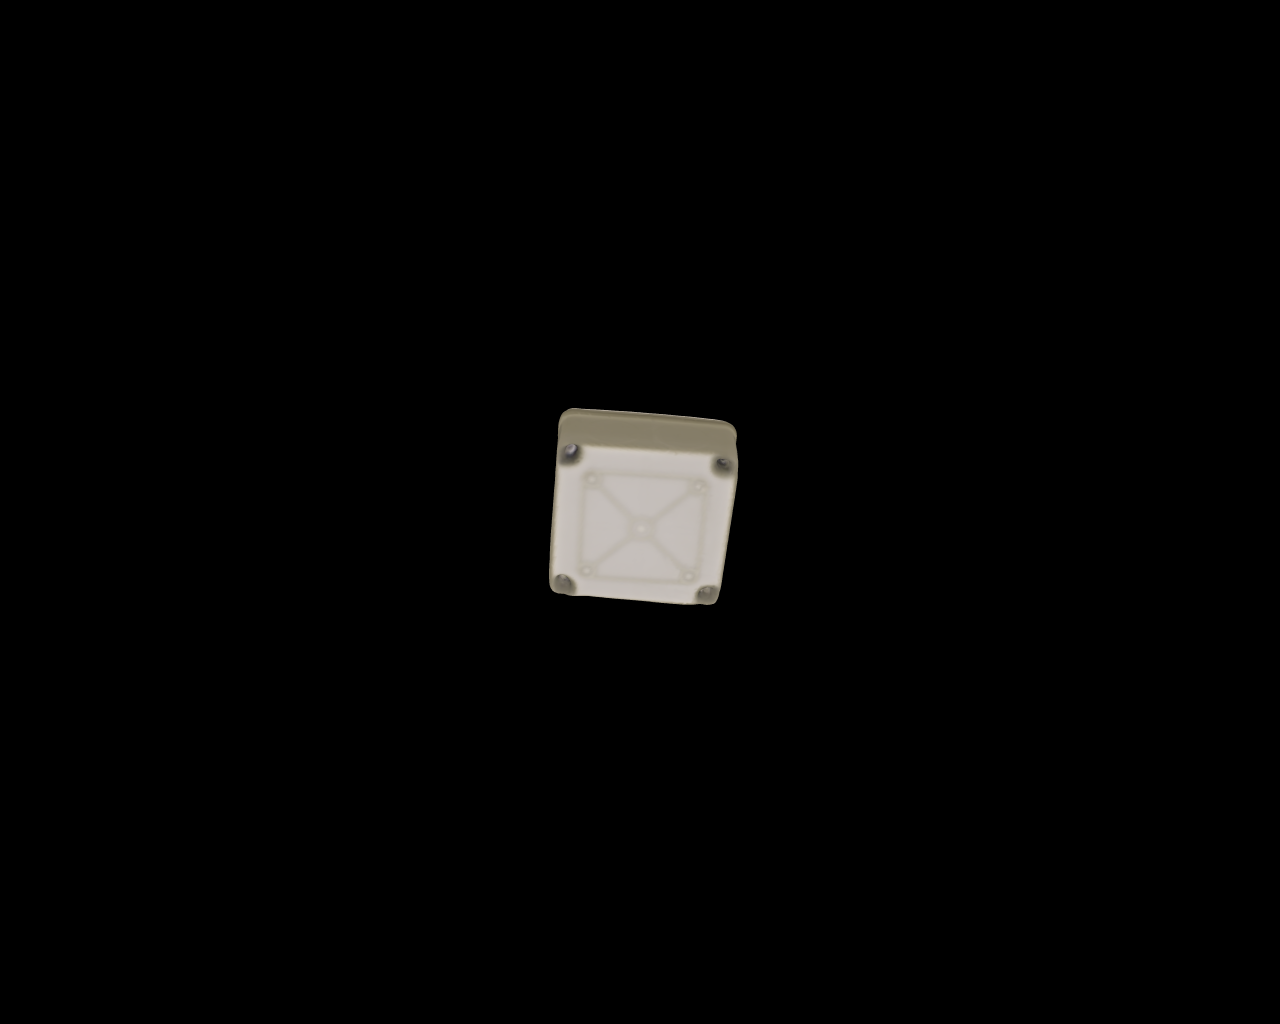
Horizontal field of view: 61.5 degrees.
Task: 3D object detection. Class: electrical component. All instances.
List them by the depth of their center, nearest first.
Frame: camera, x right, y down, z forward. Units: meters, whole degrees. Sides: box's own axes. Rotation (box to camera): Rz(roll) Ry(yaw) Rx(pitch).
[{"bbox_3d":[0.001,-0.003,0.650,0.109,0.108,0.056,4,28,-2],"label":"electrical component"}]
